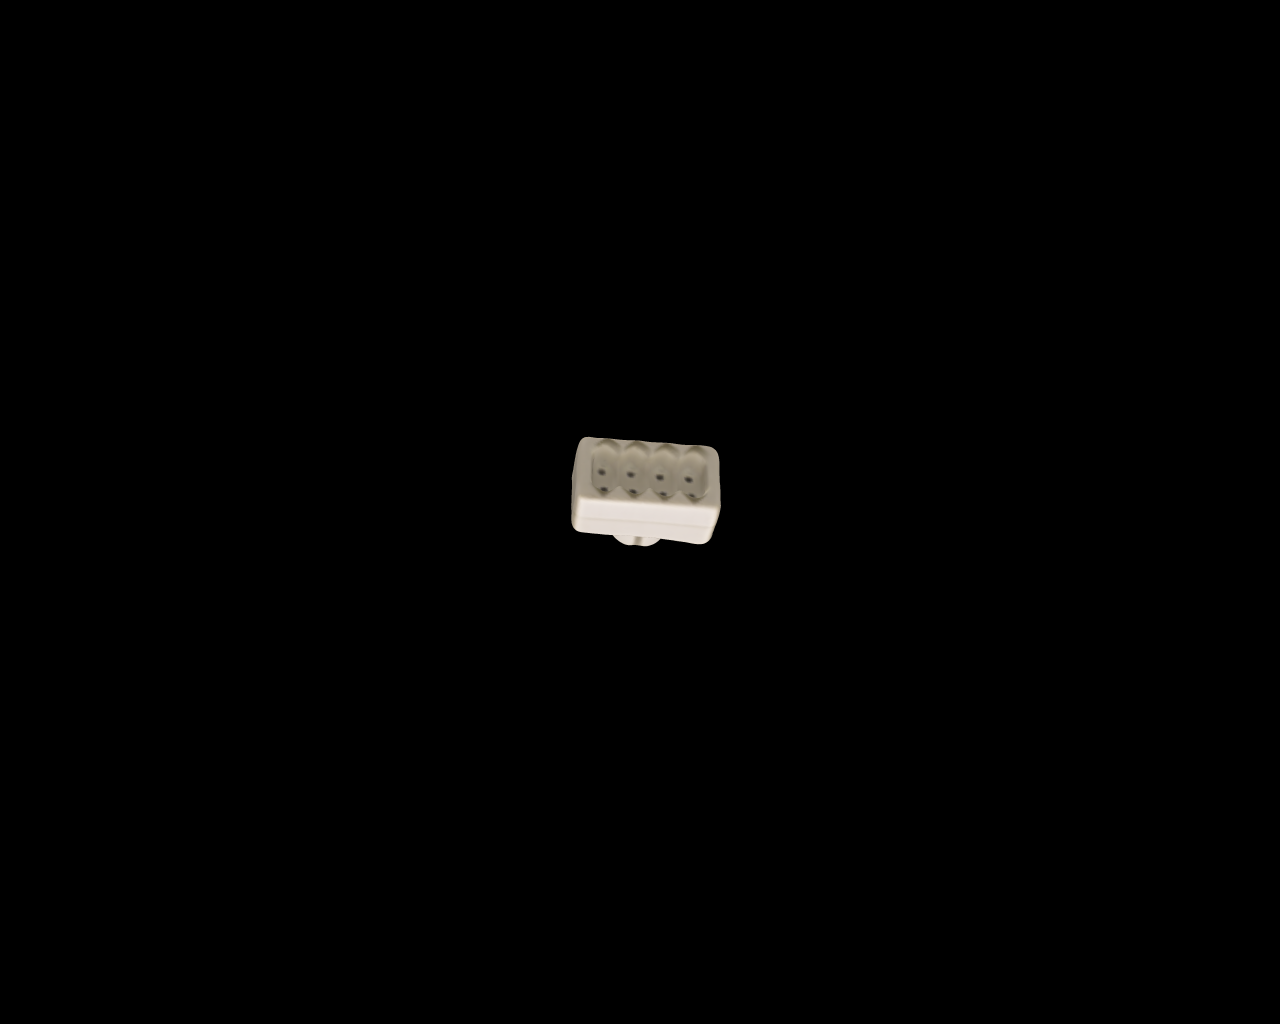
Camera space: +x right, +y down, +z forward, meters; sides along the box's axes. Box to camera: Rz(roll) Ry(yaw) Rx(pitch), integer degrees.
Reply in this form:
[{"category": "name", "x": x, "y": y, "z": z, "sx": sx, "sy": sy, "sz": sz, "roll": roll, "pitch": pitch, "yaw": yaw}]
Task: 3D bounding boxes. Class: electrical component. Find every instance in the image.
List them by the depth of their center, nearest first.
[{"category": "electrical component", "x": 0.001, "y": -0.003, "z": 0.650, "sx": 0.083, "sy": 0.047, "sz": 0.075, "roll": 5, "pitch": -35, "yaw": -7}]
